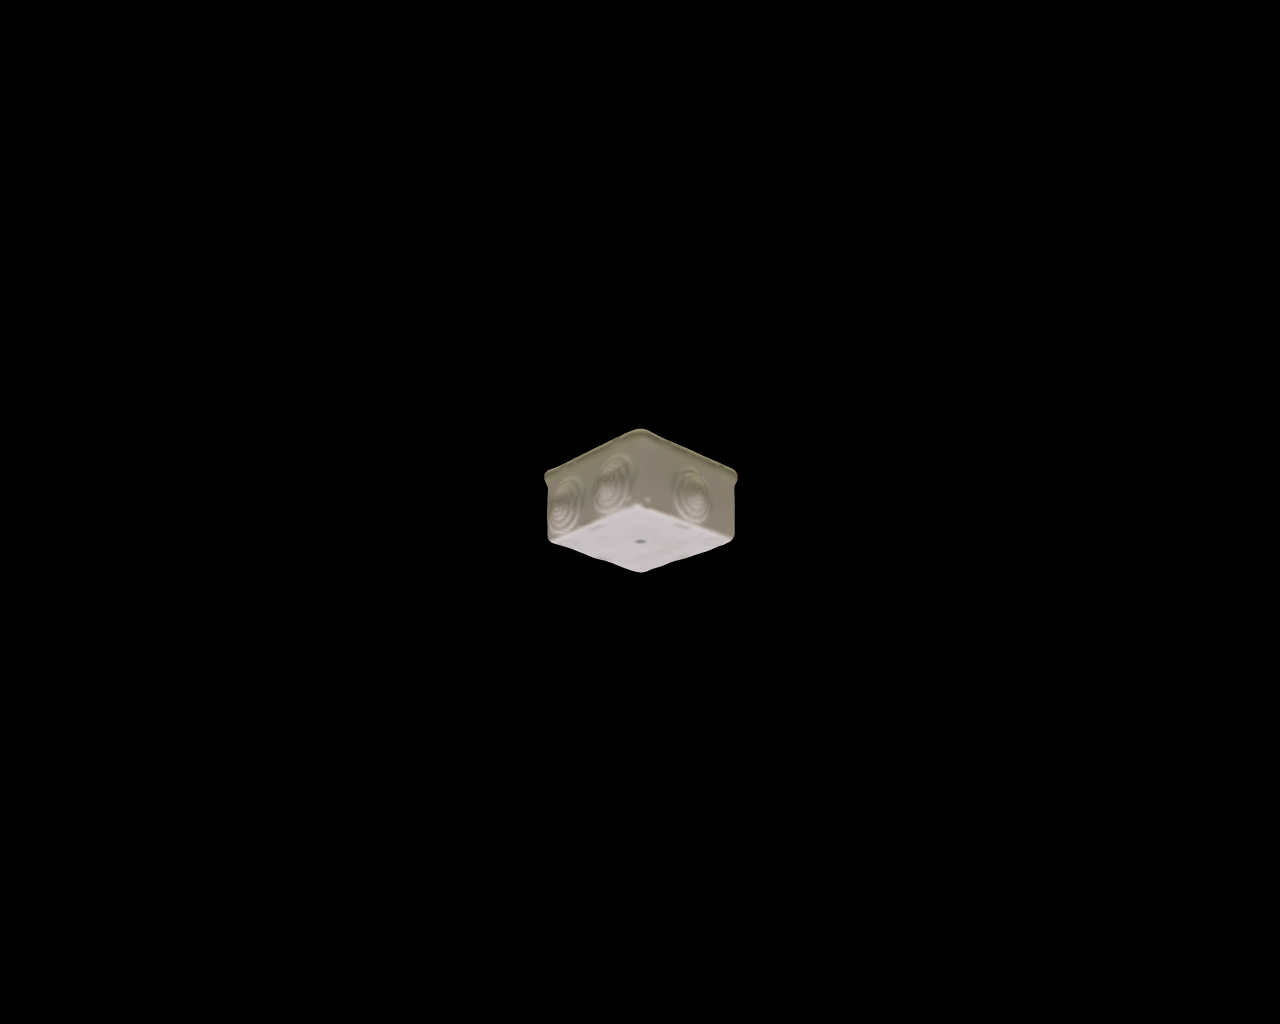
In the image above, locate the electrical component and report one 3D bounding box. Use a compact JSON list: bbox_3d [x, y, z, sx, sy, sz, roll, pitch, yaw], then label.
[{"bbox_3d":[0.001,-0.003,0.650,0.100,0.048,0.099,21,-31,-40],"label":"electrical component"}]
